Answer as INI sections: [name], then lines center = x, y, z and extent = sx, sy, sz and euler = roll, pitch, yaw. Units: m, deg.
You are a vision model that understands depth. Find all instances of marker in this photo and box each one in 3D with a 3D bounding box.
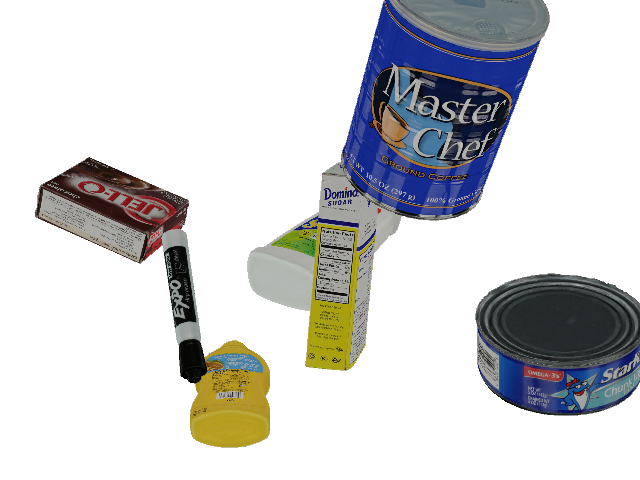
[marker]
center = -0.097, 0.046, 0.759
extent = 0.020, 0.121, 0.020
euler = -9, -33, -6

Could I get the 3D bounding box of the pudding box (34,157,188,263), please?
[pudding box]
center = -0.191, -0.029, 0.984
extent = 0.113, 0.039, 0.090
euler = 21, 25, 9

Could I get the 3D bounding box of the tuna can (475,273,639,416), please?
[tuna can]
center = 0.123, 0.053, 0.551
extent = 0.086, 0.034, 0.086
euler = -4, 28, 2

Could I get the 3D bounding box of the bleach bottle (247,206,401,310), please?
[bleach bottle]
center = 0.021, -0.006, 1.325
extent = 0.103, 0.068, 0.250
euler = 17, 36, 28

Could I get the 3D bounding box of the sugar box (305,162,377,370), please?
[sugar box]
center = 0.021, 0.021, 0.963
extent = 0.048, 0.176, 0.093
euler = 5, 11, 12

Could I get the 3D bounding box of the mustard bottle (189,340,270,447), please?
[mustard bottle]
center = -0.112, 0.183, 1.351
extent = 0.096, 0.058, 0.191
euler = -2, 26, -2

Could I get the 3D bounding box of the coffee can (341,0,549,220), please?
[coffee can]
center = 0.078, -0.099, 0.698
extent = 0.102, 0.140, 0.103
euler = 8, 41, -8
